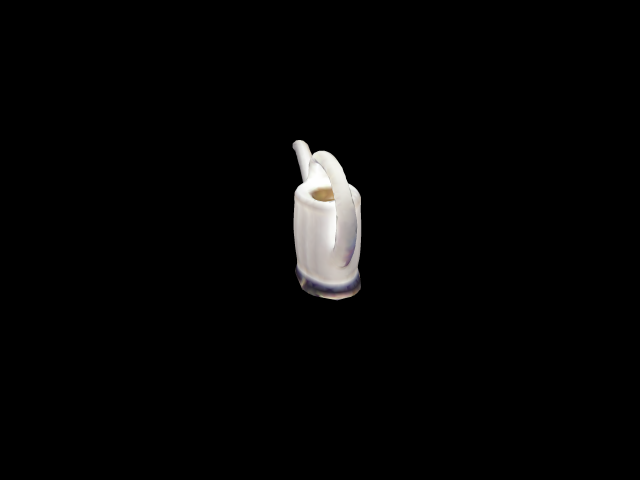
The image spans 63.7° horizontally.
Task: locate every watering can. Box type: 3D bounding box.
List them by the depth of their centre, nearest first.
[{"bbox_3d":[0.003,-0.043,0.850,0.104,0.221,0.353,-4,21,-11],"label":"watering can"}]
